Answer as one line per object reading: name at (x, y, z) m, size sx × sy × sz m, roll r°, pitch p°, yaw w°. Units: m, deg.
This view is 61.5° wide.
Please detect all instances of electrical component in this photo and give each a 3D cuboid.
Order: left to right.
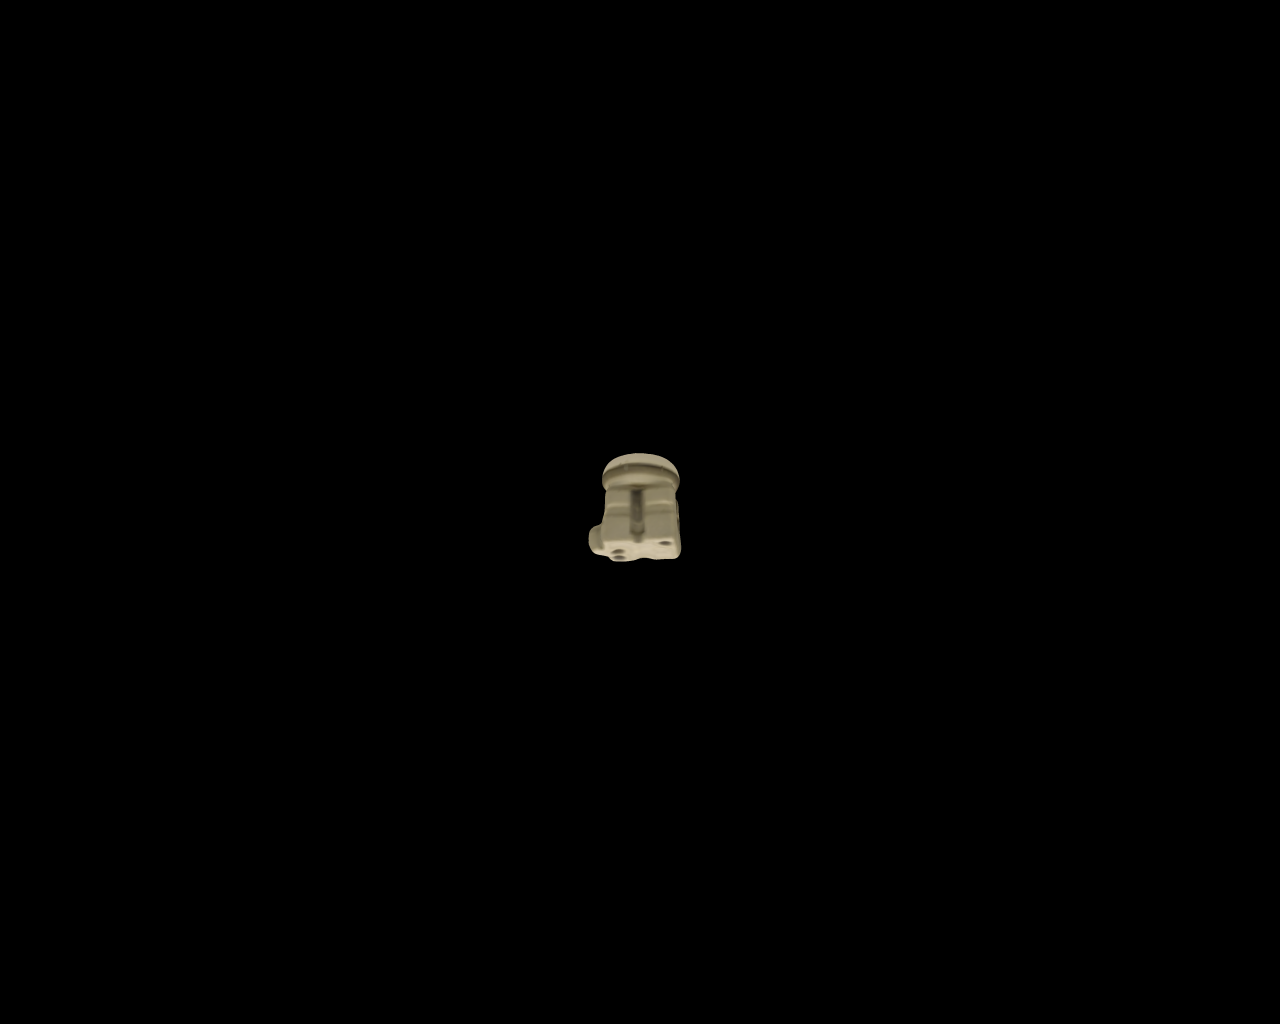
electrical component at (0.001, -0.003, 0.650) m, size 0.066 × 0.055 × 0.048 m, roll -2°, pitch -24°, yaw 5°
